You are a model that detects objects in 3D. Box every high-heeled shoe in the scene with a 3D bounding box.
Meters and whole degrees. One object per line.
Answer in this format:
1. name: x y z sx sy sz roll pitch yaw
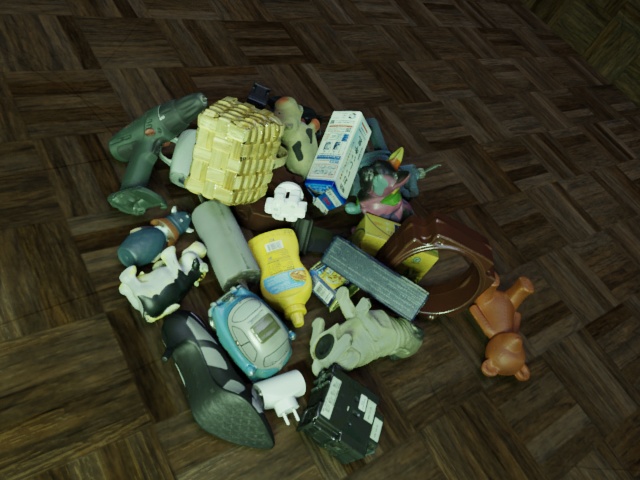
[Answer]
1. high-heeled shoe: -0.158 0.215 0.850 0.248 0.086 0.145 47 12 -9

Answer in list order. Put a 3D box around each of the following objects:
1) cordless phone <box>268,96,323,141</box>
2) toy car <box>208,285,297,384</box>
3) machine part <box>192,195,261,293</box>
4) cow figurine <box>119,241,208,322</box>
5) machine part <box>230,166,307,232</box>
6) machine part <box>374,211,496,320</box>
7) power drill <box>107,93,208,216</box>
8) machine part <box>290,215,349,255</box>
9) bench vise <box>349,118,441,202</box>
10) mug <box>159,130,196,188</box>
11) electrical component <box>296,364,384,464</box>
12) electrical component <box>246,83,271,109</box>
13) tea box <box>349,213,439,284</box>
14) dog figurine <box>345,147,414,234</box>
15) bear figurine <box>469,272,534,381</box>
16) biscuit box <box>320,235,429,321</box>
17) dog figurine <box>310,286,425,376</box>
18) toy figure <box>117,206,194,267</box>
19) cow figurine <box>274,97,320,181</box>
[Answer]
1. cordless phone: -0.094 -0.303 1.314 0.146 0.088 0.184 -18 51 -36
2. toy car: -0.100 0.148 0.865 0.109 0.103 0.161 -36 98 -32
3. machine part: -0.174 0.011 0.990 0.079 0.079 0.243 -12 58 -34
4. cow figurine: -0.246 0.066 0.910 0.098 0.068 0.167 48 49 12
5. machine part: -0.113 -0.094 1.126 0.179 0.056 0.179 13 49 -16
6. machine part: 0.223 0.057 1.057 0.201 0.201 0.087 25 37 -17
7. power drill: -0.308 -0.157 0.988 0.086 0.232 0.207 30 55 -53
8. machine part: -0.002 -0.003 1.102 0.139 0.039 0.084 16 84 -26
9. bench vise: 0.144 -0.198 1.289 0.224 0.129 0.240 -14 77 -14
10. mug: -0.273 -0.164 1.087 0.109 0.081 0.107 23 54 -15
11. electrical component: 0.040 0.287 0.866 0.134 0.058 0.115 40 45 -12
12. electrical component: -0.156 -0.309 1.276 0.048 0.074 0.119 21 49 -10
13. tea box: 0.153 0.019 1.137 0.170 0.098 0.068 17 46 -11
14. dog figurine: 0.152 -0.092 1.148 0.191 0.219 0.108 10 52 -19
15. bear figurine: 0.378 0.178 1.100 0.120 0.131 0.196 11 42 -7
16. biscuit box: 0.099 0.068 0.986 0.203 0.063 0.059 34 0 12
17. dog figurine: 0.089 0.196 0.969 0.190 0.172 0.121 38 3 -29
18. toy figure: -0.291 -0.007 0.957 0.058 0.064 0.154 6 31 28
19. cow figurine: -0.058 -0.219 1.180 0.086 0.194 0.127 12 41 36
